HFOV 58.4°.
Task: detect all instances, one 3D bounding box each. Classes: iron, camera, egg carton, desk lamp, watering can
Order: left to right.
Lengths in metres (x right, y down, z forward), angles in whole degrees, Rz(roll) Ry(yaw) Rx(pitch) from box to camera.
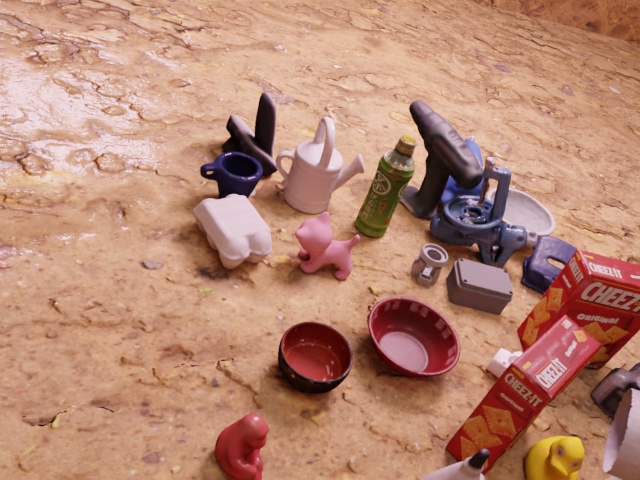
[{"bbox_3d":[-0.154,-0.018,1.023,0.107,0.069,0.150,-15,51,-36],"label":"egg carton"},{"bbox_3d":[0.003,-0.157,1.153,0.173,0.194,0.100,-8,47,-31],"label":"watering can"},{"bbox_3d":[0.344,-0.175,1.365,0.118,0.141,0.258,17,39,-5],"label":"iron"},{"bbox_3d":[0.576,0.268,0.992,0.137,0.101,0.143,-20,54,-39],"label":"camera"},{"bbox_3d":[0.466,0.327,0.787,0.203,0.213,0.118,31,40,12],"label":"desk lamp"}]

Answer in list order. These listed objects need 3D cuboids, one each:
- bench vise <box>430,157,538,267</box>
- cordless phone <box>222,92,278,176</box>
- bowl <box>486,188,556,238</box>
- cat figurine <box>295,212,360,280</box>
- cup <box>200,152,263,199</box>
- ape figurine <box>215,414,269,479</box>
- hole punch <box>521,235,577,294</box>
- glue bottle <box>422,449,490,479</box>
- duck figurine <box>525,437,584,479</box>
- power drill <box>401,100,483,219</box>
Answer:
[{"bbox_3d":[0.356,-0.063,1.180,0.207,0.220,0.121,12,40,-10],"label":"bench vise"},{"bbox_3d":[-0.133,-0.239,1.193,0.094,0.185,0.147,-13,50,-34],"label":"cordless phone"},{"bbox_3d":[0.444,-0.042,1.310,0.167,0.075,0.167,12,40,-10],"label":"bowl"},{"bbox_3d":[0.009,0.004,1.032,0.128,0.118,0.067,9,41,-15],"label":"cat figurine"},{"bbox_3d":[-0.175,-0.107,1.096,0.118,0.095,0.091,-3,45,-26],"label":"cup"},{"bbox_3d":[-0.091,0.254,0.721,0.076,0.092,0.078,30,40,11],"label":"ape figurine"},{"bbox_3d":[0.490,0.059,1.202,0.108,0.091,0.101,26,39,6],"label":"hole punch"},{"bbox_3d":[0.168,0.306,0.711,0.078,0.173,0.037,17,39,-4],"label":"glue bottle"},{"bbox_3d":[0.357,0.322,0.846,0.077,0.086,0.105,37,42,19],"label":"duck figurine"},{"bbox_3d":[0.243,-0.162,1.253,0.076,0.208,0.229,-18,53,-38],"label":"power drill"}]
